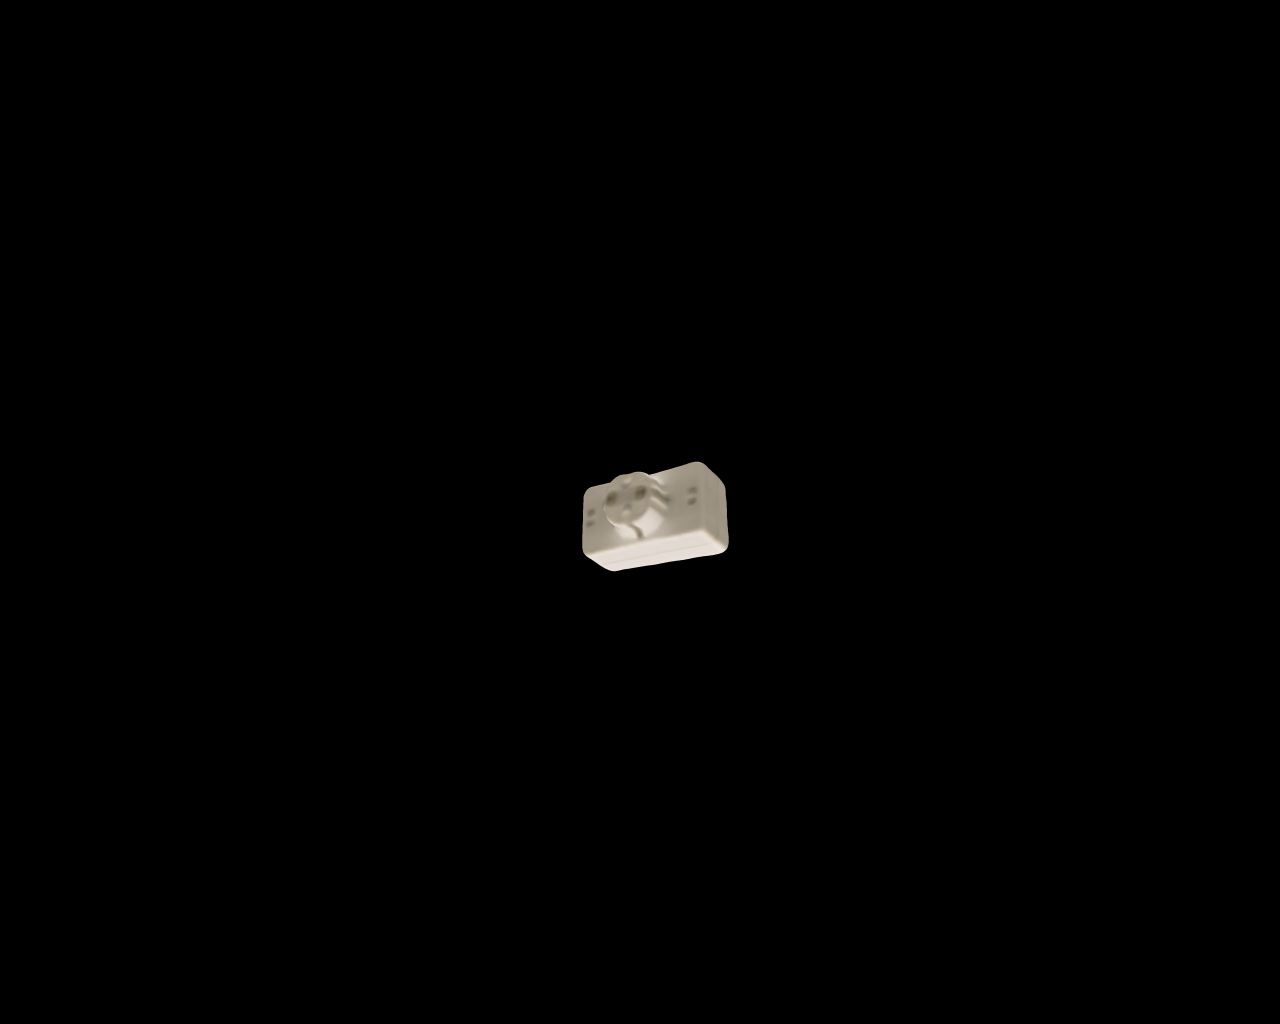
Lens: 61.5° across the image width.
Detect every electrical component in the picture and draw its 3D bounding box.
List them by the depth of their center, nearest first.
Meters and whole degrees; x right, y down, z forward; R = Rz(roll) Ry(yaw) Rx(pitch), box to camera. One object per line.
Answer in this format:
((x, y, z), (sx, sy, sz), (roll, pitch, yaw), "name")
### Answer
((0.001, -0.003, 0.650), (0.083, 0.047, 0.075), (-12, -27, 25), "electrical component")
